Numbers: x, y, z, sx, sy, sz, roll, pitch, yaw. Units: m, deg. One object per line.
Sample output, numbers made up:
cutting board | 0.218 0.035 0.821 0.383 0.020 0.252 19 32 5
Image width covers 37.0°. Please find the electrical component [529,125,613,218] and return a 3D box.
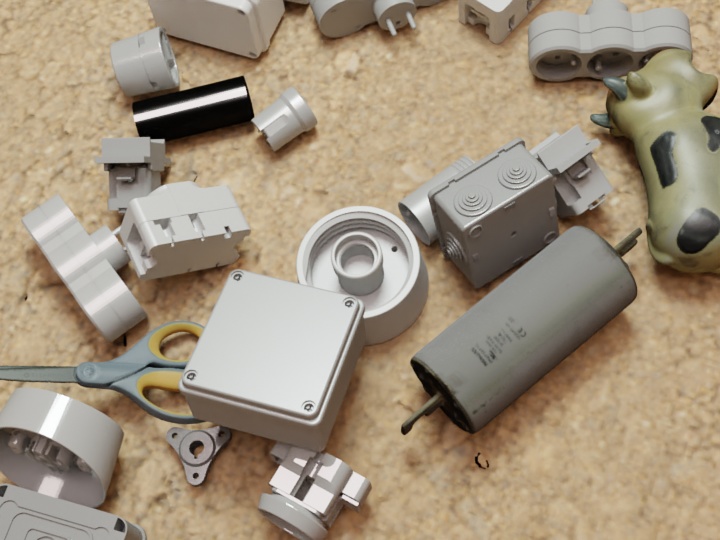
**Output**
electrical component | 0.169 -0.078 0.873 0.042 0.081 0.063 -36 96 -9

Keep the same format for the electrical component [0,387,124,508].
electrical component | -0.230 0.133 0.811 0.099 0.099 0.064 13 62 12

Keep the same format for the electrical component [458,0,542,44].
electrical component | 0.133 -0.259 0.966 0.050 0.055 0.089 37 75 20

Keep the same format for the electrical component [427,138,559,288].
electrical component | 0.109 -0.042 0.850 0.100 0.099 0.048 -31 54 -8

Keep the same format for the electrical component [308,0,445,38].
electrical component | 0.028 -0.243 0.973 0.138 0.052 0.073 -20 67 -3

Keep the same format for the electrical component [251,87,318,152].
electrical component | -0.067 -0.131 0.941 0.046 0.040 0.040 -37 67 -4

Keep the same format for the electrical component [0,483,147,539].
electrical component | -0.224 0.211 0.794 0.113 0.057 0.078 13 68 12

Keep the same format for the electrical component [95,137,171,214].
electrical component | -0.191 -0.080 0.913 0.042 0.081 0.063 -1 94 6

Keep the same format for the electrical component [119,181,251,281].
electrical component | -0.145 -0.034 0.881 0.089 0.050 0.055 -12 61 -33

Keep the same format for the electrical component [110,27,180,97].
electrical component | -0.195 -0.186 0.971 0.047 0.055 0.055 -15 65 4

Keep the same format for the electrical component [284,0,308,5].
electrical component | -0.035 -0.310 1.009 0.074 0.052 0.138 13 68 11

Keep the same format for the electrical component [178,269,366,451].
electrical component | -0.062 0.065 0.795 0.109 0.056 0.108 13 57 13

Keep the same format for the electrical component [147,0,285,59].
electrical component | -0.133 -0.247 0.978 0.113 0.078 0.057 18 66 14

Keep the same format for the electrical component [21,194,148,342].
electrical component | -0.216 -0.013 0.896 0.074 0.052 0.138 -37 67 -10

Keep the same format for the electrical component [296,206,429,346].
electrical component | 0.000 0.000 0.863 0.108 0.060 0.108 -2 66 5

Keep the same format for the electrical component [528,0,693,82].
electrical component | 0.216 -0.210 0.937 0.138 0.052 0.073 0 66 6

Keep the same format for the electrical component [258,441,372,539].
electrical component | -0.039 0.165 0.795 0.078 0.058 0.057 25 68 16

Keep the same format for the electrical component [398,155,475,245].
electrical component | 0.076 -0.061 0.891 0.081 0.043 0.043 -36 67 -10
